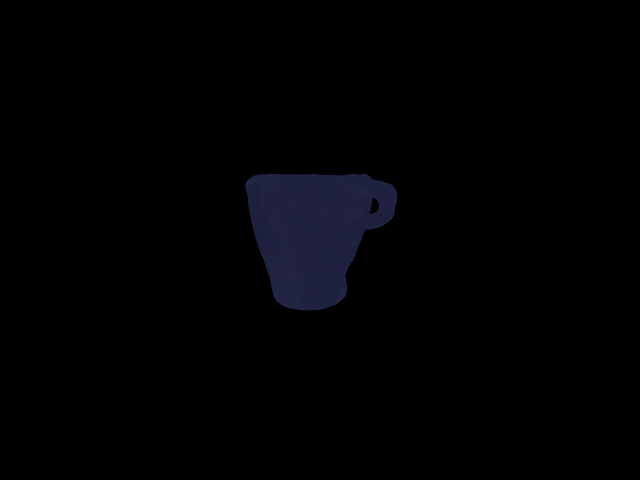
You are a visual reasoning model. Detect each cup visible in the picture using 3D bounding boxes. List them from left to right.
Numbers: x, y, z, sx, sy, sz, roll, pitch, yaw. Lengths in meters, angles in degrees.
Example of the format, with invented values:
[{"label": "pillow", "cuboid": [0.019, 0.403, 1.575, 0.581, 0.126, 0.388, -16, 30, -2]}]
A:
[{"label": "cup", "cuboid": [0.004, 0.001, 0.400, 0.117, 0.095, 0.092, 5, 8, 40]}]
